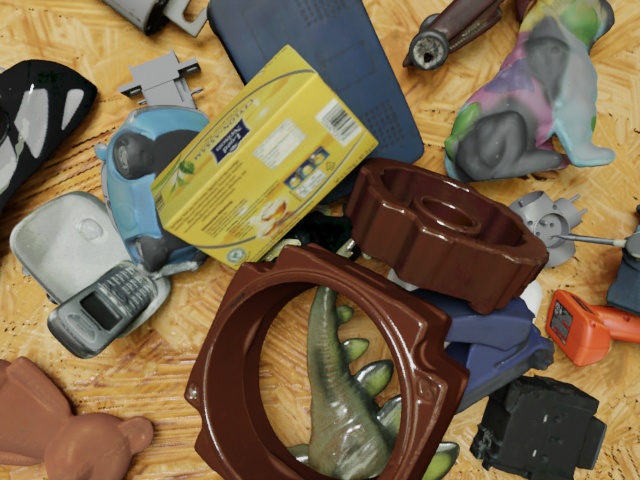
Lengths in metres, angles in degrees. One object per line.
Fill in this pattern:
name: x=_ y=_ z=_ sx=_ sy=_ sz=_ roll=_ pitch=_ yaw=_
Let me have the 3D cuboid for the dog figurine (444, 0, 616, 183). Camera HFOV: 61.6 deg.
dog figurine: x=0.212 y=-0.174 z=0.554 sx=0.192 sy=0.108 sz=0.219 roll=-8 pitch=92 yaw=-3

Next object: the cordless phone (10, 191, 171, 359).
cordless phone: x=-0.221 y=0.034 z=0.479 sx=0.089 sy=0.184 sz=0.146 roll=-40 pitch=99 yaw=3

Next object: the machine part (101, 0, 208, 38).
machine part: x=-0.211 y=-0.276 z=0.504 sx=0.243 sy=0.079 sz=0.079 roll=37 pitch=90 yaw=-10

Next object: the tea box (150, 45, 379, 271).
tea box: x=-0.048 y=-0.063 z=0.454 sx=0.169 sy=0.068 sz=0.098 roll=-41 pitch=135 yaw=10

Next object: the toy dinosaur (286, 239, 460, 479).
toy dinosaur: x=0.039 y=0.232 z=0.564 sx=0.199 sy=0.105 sz=0.470 roll=-20 pitch=111 yaw=-11

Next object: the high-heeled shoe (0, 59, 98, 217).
high-heeled shoe: x=-0.298 y=-0.053 z=0.535 sx=0.145 sy=0.086 sz=0.248 roll=-9 pitch=119 yaw=-38

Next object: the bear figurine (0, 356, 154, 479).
bear figurine: x=-0.276 y=0.199 z=0.520 sx=0.196 sy=0.132 sz=0.120 roll=32 pitch=97 yaw=-3

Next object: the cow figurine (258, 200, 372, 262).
cow figurine: x=-0.001 y=-0.004 z=0.546 sx=0.167 sy=0.098 sz=0.068 roll=-14 pitch=91 yaw=-5

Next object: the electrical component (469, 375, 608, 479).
electrical component: x=0.256 y=0.217 z=0.620 sx=0.134 sy=0.058 sz=0.114 roll=14 pitch=96 yaw=-8

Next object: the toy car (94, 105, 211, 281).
toy car: x=-0.160 y=-0.048 z=0.523 sx=0.109 sy=0.103 sz=0.161 roll=-17 pitch=112 yaw=-49

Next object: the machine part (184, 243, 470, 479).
machine part: x=-0.001 y=0.118 z=0.435 sx=0.201 sy=0.087 sz=0.201 roll=28 pitch=99 yaw=27

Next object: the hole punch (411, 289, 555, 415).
hole punch: x=0.134 y=0.080 z=0.496 sx=0.116 sy=0.142 sz=0.092 roll=-33 pitch=95 yaw=10

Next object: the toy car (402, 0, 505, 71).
toy car: x=0.160 y=-0.233 z=0.508 sx=0.053 sy=0.089 sz=0.202 roll=40 pitch=125 yaw=-13

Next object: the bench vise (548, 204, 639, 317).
bench vise: x=0.383 y=-0.032 z=0.559 sx=0.223 sy=0.129 sz=0.240 roll=15 pitch=97 yaw=-31

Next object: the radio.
radio: x=-0.004 y=-0.156 z=0.522 sx=0.131 sy=0.073 sz=0.229 roll=-30 pitch=110 yaw=-2

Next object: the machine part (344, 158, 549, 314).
machine part: x=0.105 y=-0.010 z=0.473 sx=0.179 sy=0.179 sz=0.056 roll=19 pitch=116 yaw=-8
